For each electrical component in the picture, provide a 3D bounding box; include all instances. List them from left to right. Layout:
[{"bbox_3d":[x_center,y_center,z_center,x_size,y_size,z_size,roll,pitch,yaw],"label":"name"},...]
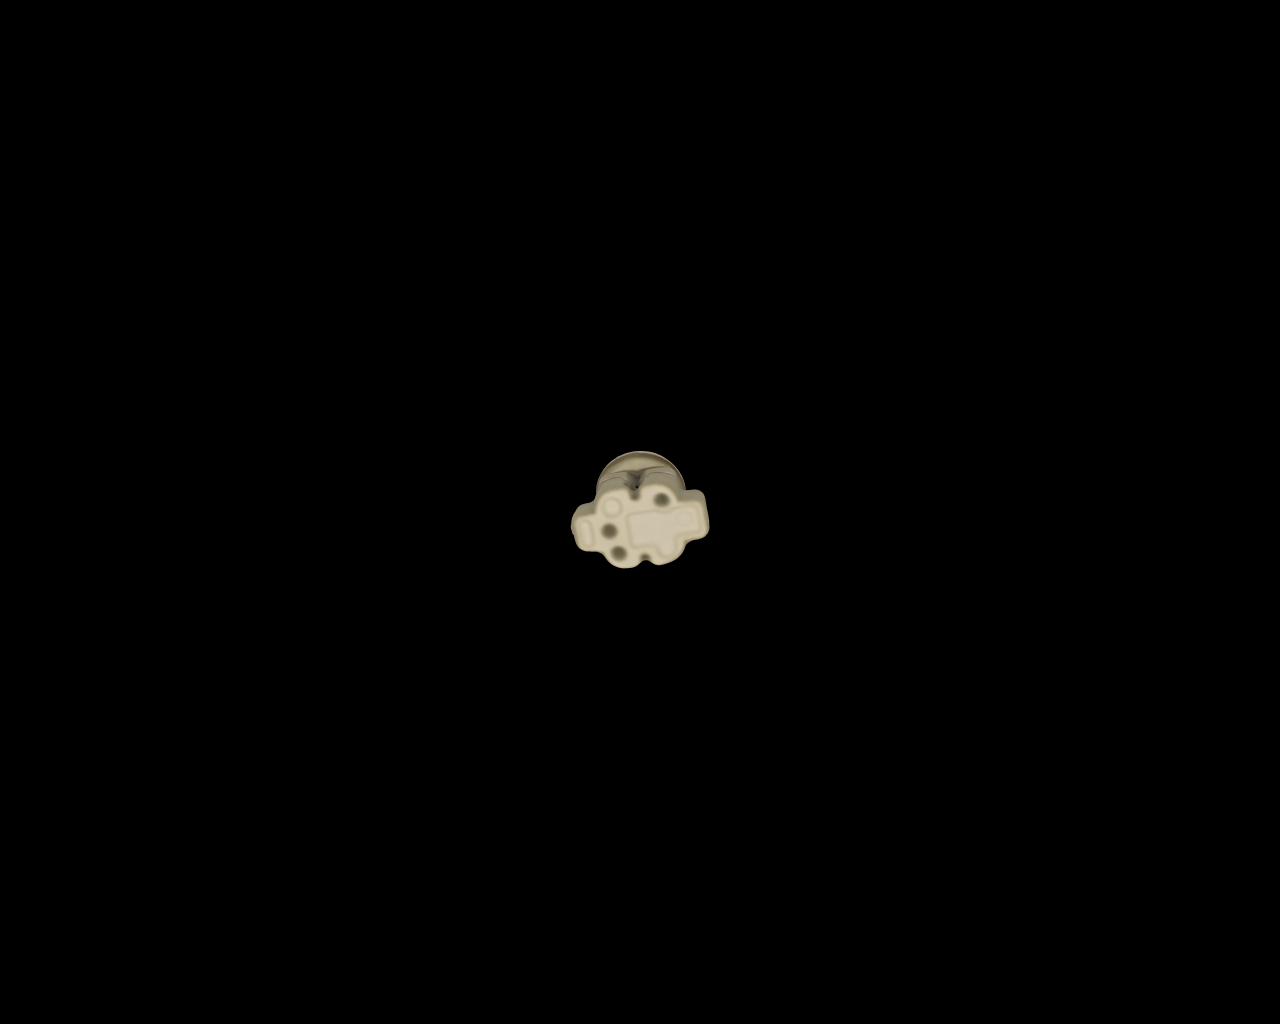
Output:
[{"bbox_3d":[0.001,-0.003,0.650,0.078,0.058,0.057,-8,24,3],"label":"electrical component"}]
